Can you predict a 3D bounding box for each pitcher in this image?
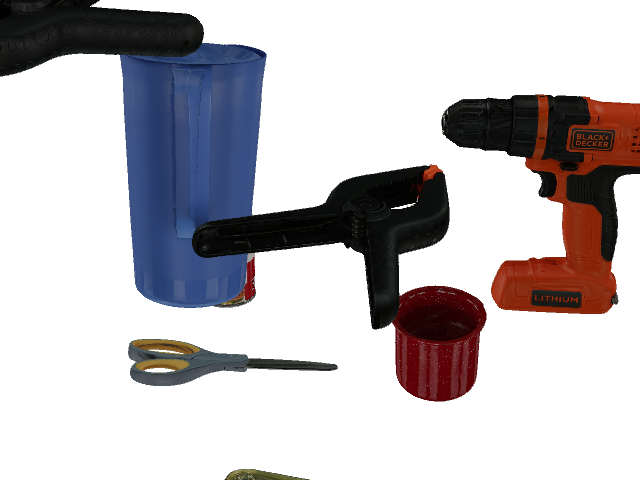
[{"bbox_3d":[-0.121,-0.061,0.998,0.145,0.243,0.148,17,23,37],"label":"pitcher"}]

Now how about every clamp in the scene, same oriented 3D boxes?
[{"bbox_3d":[0.021,-0.012,0.774,0.165,0.036,0.209,18,32,25],"label":"clamp"},{"bbox_3d":[-0.167,-0.129,0.616,0.171,0.039,0.120,-10,31,-29],"label":"clamp"}]

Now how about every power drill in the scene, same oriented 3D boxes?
[{"bbox_3d":[0.189,-0.031,0.894,0.184,0.188,0.057,4,29,5],"label":"power drill"}]

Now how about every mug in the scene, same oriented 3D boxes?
[{"bbox_3d":[0.123,0.099,1.062,0.093,0.081,0.117,24,42,34],"label":"mug"}]

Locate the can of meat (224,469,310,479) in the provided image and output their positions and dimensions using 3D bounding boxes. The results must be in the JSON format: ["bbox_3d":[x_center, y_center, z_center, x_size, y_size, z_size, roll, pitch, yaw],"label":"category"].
[{"bbox_3d":[-0.029,0.230,0.814,0.102,0.084,0.057,8,14,9],"label":"can of meat"}]

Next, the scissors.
[{"bbox_3d":[-0.091,0.122,1.008,0.202,0.016,0.096,7,17,10],"label":"scissors"}]

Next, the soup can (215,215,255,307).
[{"bbox_3d":[-0.110,0.018,1.246,0.068,0.102,0.068,0,25,0],"label":"soup can"}]
